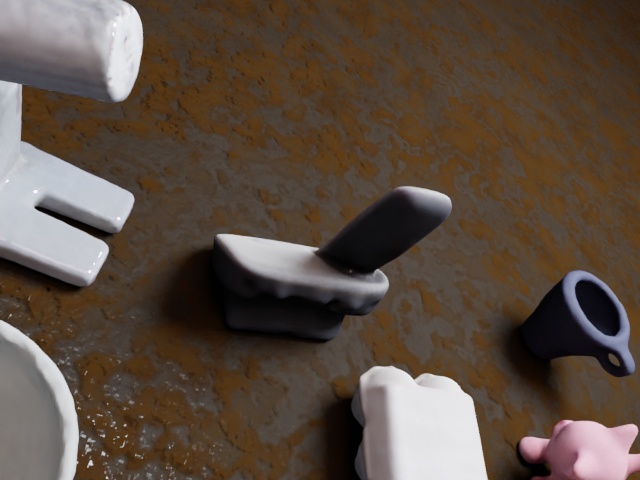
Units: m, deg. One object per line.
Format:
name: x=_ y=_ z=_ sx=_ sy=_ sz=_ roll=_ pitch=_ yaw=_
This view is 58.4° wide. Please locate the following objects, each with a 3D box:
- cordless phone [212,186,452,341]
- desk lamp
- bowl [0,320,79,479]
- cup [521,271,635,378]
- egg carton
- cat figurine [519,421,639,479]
cordless phone: x=0.004 y=0.002 z=0.461 sx=0.148 sy=0.184 sz=0.094 roll=7 pitch=55 yaw=-29
desk lamp: x=-0.209 y=-0.094 z=0.371 sx=0.204 sy=0.213 sz=0.118 roll=25 pitch=48 yaw=-16
bowl: x=-0.221 y=0.122 z=0.303 sx=0.168 sy=0.074 sz=0.167 roll=17 pitch=50 yaw=-22
cup: x=0.278 y=0.105 z=0.628 sx=0.092 sy=0.094 sz=0.117 roll=-10 pitch=64 yaw=-37
egg carton: x=0.078 y=0.179 z=0.461 sx=0.107 sy=0.069 sz=0.150 roll=15 pitch=52 yaw=-24
cat figurine: x=0.251 y=0.202 z=0.524 sx=0.128 sy=0.117 sz=0.067 roll=16 pitch=51 yaw=-23
